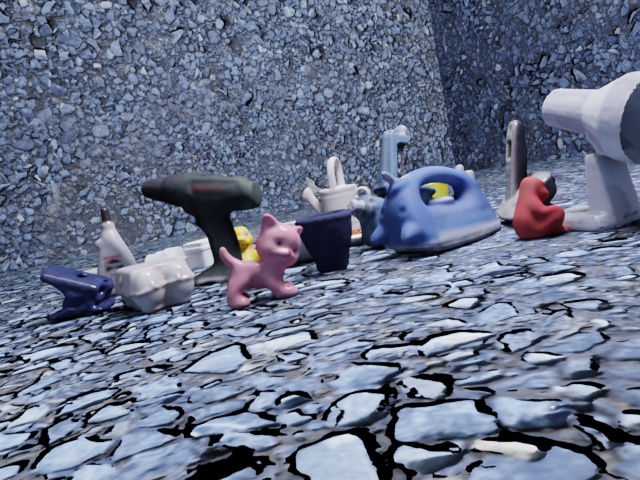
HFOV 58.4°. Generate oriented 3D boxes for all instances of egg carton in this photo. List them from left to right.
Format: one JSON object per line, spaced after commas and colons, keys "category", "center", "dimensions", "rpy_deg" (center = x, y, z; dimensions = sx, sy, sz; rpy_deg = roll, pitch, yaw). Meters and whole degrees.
{"category": "egg carton", "center": [-0.268, 0.071, 0.922], "dimensions": [0.107, 0.069, 0.150], "rpy_deg": [-15, 8, -32]}

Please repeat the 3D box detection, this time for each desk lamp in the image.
{"category": "desk lamp", "center": [0.406, -0.125, 0.834], "dimensions": [0.118, 0.213, 0.202], "rpy_deg": [-14, 7, -24]}

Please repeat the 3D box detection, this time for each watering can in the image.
{"category": "watering can", "center": [0.040, -0.114, 1.463], "dimensions": [0.173, 0.194, 0.101], "rpy_deg": [-11, 7, -1]}

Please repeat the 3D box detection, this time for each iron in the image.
{"category": "iron", "center": [0.204, -0.063, 0.960], "dimensions": [0.259, 0.141, 0.118], "rpy_deg": [-15, 8, -32]}

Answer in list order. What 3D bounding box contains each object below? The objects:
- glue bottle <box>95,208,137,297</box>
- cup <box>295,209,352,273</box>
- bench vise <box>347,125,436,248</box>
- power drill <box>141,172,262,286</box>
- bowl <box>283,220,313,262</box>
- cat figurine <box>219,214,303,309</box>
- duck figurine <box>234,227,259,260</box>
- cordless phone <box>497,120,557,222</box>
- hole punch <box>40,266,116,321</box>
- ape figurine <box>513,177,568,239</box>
{"category": "glue bottle", "center": [-0.410, 0.022, 1.134], "dimensions": [0.078, 0.173, 0.037], "rpy_deg": [-12, 7, -9]}
{"category": "cup", "center": [0.009, 0.003, 0.927], "dimensions": [0.092, 0.095, 0.117], "rpy_deg": [-13, 7, -16]}
{"category": "bench vise", "center": [0.141, -0.104, 1.083], "dimensions": [0.121, 0.220, 0.208], "rpy_deg": [-7, 8, 34]}
{"category": "power drill", "center": [-0.209, -0.026, 1.053], "dimensions": [0.229, 0.208, 0.076], "rpy_deg": [-9, 7, 15]}
{"category": "bowl", "center": [-0.027, 0.001, 1.103], "dimensions": [0.167, 0.075, 0.167], "rpy_deg": [-11, 6, 2]}
{"category": "cat figurine", "center": [-0.077, 0.023, 0.796], "dimensions": [0.128, 0.118, 0.067], "rpy_deg": [-12, 7, -11]}
{"category": "duck figurine", "center": [-0.155, 0.015, 1.148], "dimensions": [0.077, 0.086, 0.104], "rpy_deg": [-12, 6, -6]}
{"category": "cordless phone", "center": [0.363, -0.124, 1.028], "dimensions": [0.094, 0.185, 0.147], "rpy_deg": [-11, 6, 2]}
{"category": "hole punch", "center": [-0.412, 0.082, 0.984], "dimensions": [0.101, 0.091, 0.108], "rpy_deg": [-12, 6, -7]}
{"category": "ape figurine", "center": [0.326, -0.051, 0.866], "dimensions": [0.076, 0.092, 0.078], "rpy_deg": [-11, 6, 1]}
